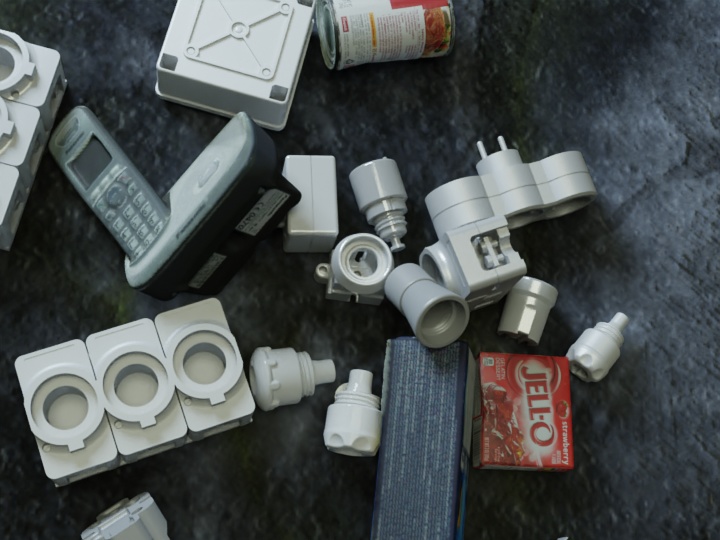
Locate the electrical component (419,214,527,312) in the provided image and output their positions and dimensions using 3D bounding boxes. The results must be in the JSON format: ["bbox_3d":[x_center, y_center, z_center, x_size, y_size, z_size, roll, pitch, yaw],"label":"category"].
[{"bbox_3d":[0.082,0.001,0.829,0.056,0.089,0.050,-18,76,-14],"label":"electrical component"}]

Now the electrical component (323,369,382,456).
[{"bbox_3d":[-0.003,0.106,0.807,0.043,0.043,0.062,11,71,-6],"label":"electrical component"}]

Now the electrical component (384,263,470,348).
[{"bbox_3d":[0.046,0.023,0.791,0.044,0.044,0.065,-23,35,-15],"label":"electrical component"}]

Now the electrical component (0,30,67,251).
[{"bbox_3d":[-0.291,-0.103,0.816,0.089,0.061,0.150,14,71,-4],"label":"electrical component"}]

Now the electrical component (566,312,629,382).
[{"bbox_3d":[0.193,0.059,0.858,0.035,0.035,0.061,42,69,5],"label":"electrical component"}]

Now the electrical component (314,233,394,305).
[{"bbox_3d":[0.000,0.000,0.834,0.066,0.055,0.048,8,72,-7],"label":"electrical component"}]

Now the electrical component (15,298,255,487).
[{"bbox_3d":[-0.161,0.087,0.778,0.150,0.061,0.089,-17,76,-14],"label":"electrical component"}]

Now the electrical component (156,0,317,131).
[{"bbox_3d":[-0.100,-0.182,0.875,0.109,0.056,0.108,15,71,-4],"label":"electrical component"}]

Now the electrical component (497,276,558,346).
[{"bbox_3d":[0.132,0.033,0.854,0.040,0.040,0.046,20,77,-2],"label":"electrical component"}]

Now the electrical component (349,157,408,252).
[{"bbox_3d":[0.019,-0.052,0.862,0.040,0.040,0.078,-14,76,-13],"label":"electrical component"}]

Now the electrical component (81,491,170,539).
[{"bbox_3d":[-0.153,0.194,0.742,0.058,0.078,0.057,-32,99,-16],"label":"electrical component"}]

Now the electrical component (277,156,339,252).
[{"bbox_3d":[-0.059,-0.051,0.845,0.077,0.047,0.065,0,73,-9],"label":"electrical component"}]

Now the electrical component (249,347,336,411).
[{"bbox_3d":[-0.050,0.079,0.808,0.062,0.048,0.048,-6,74,-18],"label":"electrical component"}]

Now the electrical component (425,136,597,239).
[{"bbox_3d":[0.118,-0.074,0.878,0.138,0.052,0.073,-15,75,-13],"label":"electrical component"}]
